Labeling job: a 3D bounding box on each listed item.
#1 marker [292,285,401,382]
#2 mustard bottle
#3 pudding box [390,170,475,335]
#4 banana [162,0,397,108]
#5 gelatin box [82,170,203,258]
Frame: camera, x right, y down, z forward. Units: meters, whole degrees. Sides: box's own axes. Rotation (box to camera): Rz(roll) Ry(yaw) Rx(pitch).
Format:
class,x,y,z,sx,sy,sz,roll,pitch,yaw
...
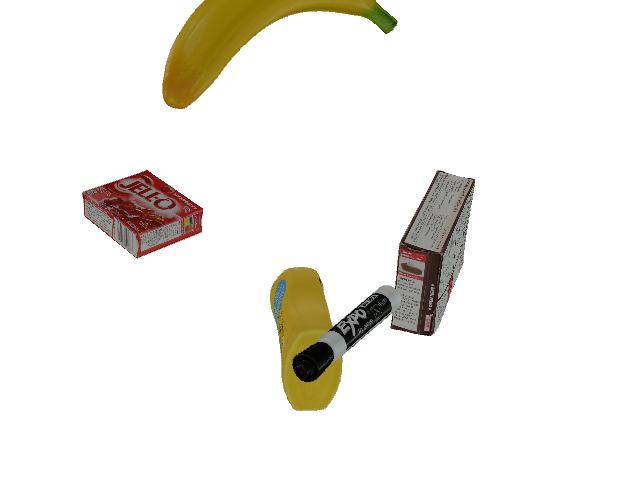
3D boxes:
class,x,y,z,sx,sy,sz,roll,pitch,yaw
marker,0.017,0.058,0.674,0.020,0.020,0.120,0,19,31
mustard bottle,-0.019,0.082,1.092,0.058,0.096,0.191,-2,28,-7
pudding box,0.093,0.010,0.875,0.039,0.090,0.113,12,38,14
banana,-0.030,-0.145,0.686,0.197,0.069,0.037,-27,-8,-34
gelatin box,-0.162,-0.026,0.971,0.073,0.030,0.089,-23,43,-37
